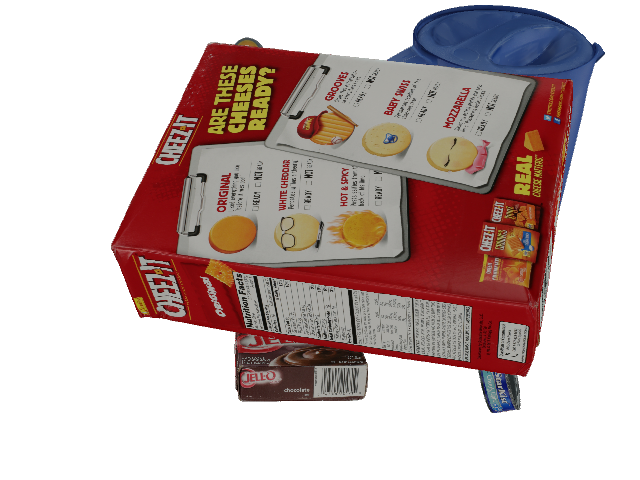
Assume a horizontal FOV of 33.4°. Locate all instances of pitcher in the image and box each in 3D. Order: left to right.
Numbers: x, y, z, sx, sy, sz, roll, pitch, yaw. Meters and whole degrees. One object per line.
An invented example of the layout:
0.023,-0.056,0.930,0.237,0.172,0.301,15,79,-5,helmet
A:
0.119,-0.049,0.827,0.149,0.243,0.144,15,34,19,pitcher

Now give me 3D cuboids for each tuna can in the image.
0.212,0.162,1.272,0.034,0.086,0.086,-12,-3,16,tuna can

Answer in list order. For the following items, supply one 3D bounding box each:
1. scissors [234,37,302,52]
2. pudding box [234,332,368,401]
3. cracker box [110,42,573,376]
-0.043,-0.097,1.029,0.096,0.202,0.016,-9,3,-2,scissors
-0.019,0.108,0.947,0.113,0.039,0.090,2,18,-7,pudding box
0.020,-0.022,0.578,0.214,0.164,0.072,7,-40,13,cracker box
